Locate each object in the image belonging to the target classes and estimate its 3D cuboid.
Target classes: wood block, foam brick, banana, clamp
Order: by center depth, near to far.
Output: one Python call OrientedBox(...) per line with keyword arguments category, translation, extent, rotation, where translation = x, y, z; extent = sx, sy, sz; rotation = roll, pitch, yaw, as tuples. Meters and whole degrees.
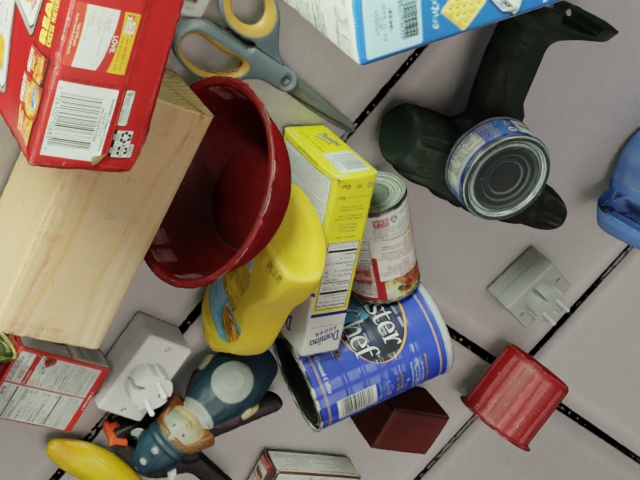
OrientedBox(category="wood block", translation=(-0.174, -0.032, 0.796), extent=(0.090, 0.091, 0.206), rotation=(16, 111, -36))
OrientedBox(category="banana", translation=(-0.195, 0.247, 1.006), extent=(0.069, 0.037, 0.198), rotation=(-25, 129, -15))
OrientedBox(category="clamp", translation=(-0.123, 0.200, 1.010), extent=(0.171, 0.039, 0.120), rotation=(4, 103, -25))
OrientedBox(category="foam brick", translation=(0.082, 0.184, 1.108), extent=(0.078, 0.053, 0.051), rotation=(15, 112, -34))

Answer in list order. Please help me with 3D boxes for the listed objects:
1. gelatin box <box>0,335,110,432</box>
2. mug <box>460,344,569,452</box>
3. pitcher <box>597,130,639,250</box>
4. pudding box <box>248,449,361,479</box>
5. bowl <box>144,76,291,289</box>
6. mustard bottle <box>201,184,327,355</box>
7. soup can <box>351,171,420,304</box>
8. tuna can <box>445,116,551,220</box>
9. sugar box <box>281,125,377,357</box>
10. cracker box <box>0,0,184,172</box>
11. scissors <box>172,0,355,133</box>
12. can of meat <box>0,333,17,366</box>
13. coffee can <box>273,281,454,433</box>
OrientedBox(category="gelatin box", translation=(-0.235, 0.120, 0.904), extent=(0.089, 0.030, 0.073), rotation=(21, 109, -38))
OrientedBox(category="mug", translation=(0.215, 0.168, 1.156), extent=(0.081, 0.093, 0.117), rotation=(-53, 161, 5))
OrientedBox(category="pitcher", translation=(0.396, -0.019, 1.020), extent=(0.144, 0.243, 0.149), rotation=(28, 98, -36))
OrientedBox(category="pudding box", translation=(-0.025, 0.267, 1.113), extent=(0.113, 0.039, 0.090), rotation=(13, 113, -37))
OrientedBox(category="bowl", translation=(-0.073, -0.039, 0.807), extent=(0.055, 0.162, 0.162), rotation=(14, 113, -45))
OrientedBox(category="mustard bottle", translation=(-0.057, 0.042, 0.898), extent=(0.058, 0.096, 0.192), rotation=(0, 147, -27))
OrientedBox(category="soup can", translation=(0.051, -0.002, 0.956), extent=(0.068, 0.069, 0.102), rotation=(-23, 128, -14))
OrientedBox(category="tuna can", translation=(0.152, -0.060, 0.908), extent=(0.086, 0.034, 0.086), rotation=(-11, 127, -16))
OrientedBox(category="sugar box", translation=(-0.006, 0.001, 0.910), extent=(0.048, 0.093, 0.176), rotation=(-9, 125, -28))
OrientedBox(category="cracker box", translation=(-0.153, -0.161, 0.641), extent=(0.072, 0.214, 0.164), rotation=(4, 118, -33))
OrientedBox(category="scissors", translation=(-0.026, -0.147, 0.845), extent=(0.201, 0.016, 0.096), rotation=(11, 117, -40))
OrientedBox(category="can of meat", translation=(-0.293, 0.095, 0.814), extent=(0.084, 0.057, 0.102), rotation=(-38, 173, 2))
OrientedBox(category="coffee can", translation=(0.039, 0.105, 0.998), extent=(0.140, 0.103, 0.103), rotation=(-23, 129, -14))
